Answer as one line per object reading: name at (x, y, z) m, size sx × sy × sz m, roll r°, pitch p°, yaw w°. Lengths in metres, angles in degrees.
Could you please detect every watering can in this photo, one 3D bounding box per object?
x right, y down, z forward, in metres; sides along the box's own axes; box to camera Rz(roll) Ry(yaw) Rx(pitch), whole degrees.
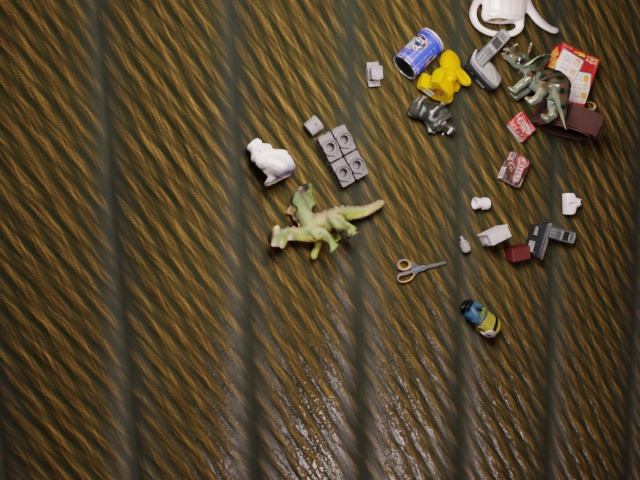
watering can at (0.687, -0.828, 1.815) m, size 0.348 × 0.105 × 0.222 m, roll -3°, pitch 100°, yaw -12°

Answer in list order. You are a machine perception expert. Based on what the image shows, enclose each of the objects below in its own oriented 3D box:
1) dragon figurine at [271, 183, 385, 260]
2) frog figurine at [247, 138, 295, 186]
dragon figurine at (0.005, -0.088, 1.752) m, size 0.414 × 0.121 × 0.242 m, roll -40°, pitch 96°, yaw -15°
frog figurine at (-0.157, -0.266, 1.681) m, size 0.139 × 0.121 × 0.159 m, roll -27°, pitch 95°, yaw -42°
